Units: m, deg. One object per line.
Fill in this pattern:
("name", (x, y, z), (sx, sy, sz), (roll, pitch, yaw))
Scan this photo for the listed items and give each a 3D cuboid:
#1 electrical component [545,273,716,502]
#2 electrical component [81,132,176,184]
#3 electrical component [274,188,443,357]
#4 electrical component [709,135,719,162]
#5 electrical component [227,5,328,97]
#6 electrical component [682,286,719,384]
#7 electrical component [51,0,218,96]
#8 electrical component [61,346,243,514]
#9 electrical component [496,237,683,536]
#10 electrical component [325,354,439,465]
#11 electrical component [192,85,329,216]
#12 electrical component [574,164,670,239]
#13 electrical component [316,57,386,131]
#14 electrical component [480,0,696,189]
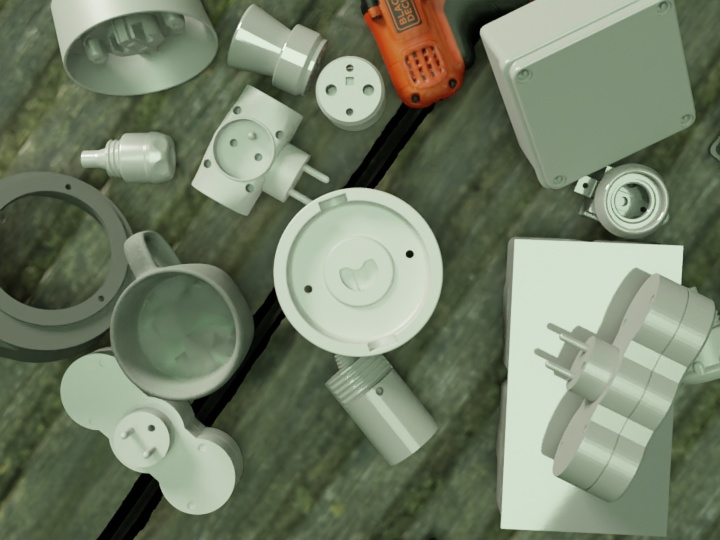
("electrical component", (0.150, 0.064, 0.653), (0.074, 0.052, 0.138), (26, 95, 1))
("electrical component", (-0.158, -0.076, 0.728), (0.061, 0.035, 0.035), (-1, 94, 5))
("electrical component", (0.000, 0.000, 0.713), (0.108, 0.060, 0.108), (0, 94, 2))
("electrical component", (0.295, -0.087, 0.701), (0.100, 0.048, 0.099), (37, 94, 0))
("electrical component", (-0.054, -0.145, 0.714), (0.055, 0.045, 0.045), (24, 94, 0))
("electrical component", (0.225, 0.043, 0.716), (0.048, 0.048, 0.062), (-18, 86, 3))
("electrical component", (-0.146, -0.156, 0.694), (0.099, 0.099, 0.064), (-20, 87, 4))
("electrical component", (-0.142, 0.110, 0.720), (0.138, 0.073, 0.052), (41, 94, -1))
("electrical component", (0.148, 0.073, 0.712), (0.105, 0.060, 0.186), (2, 94, 2))
("electrical component", (0.011, 0.087, 0.727), (0.043, 0.043, 0.081), (-39, 91, 4))
("electrical component", (-0.060, -0.071, 0.719), (0.079, 0.044, 0.077), (30, 94, 0))
("electrical component", (0.175, -0.045, 0.705), (0.066, 0.055, 0.048), (22, 94, 1))
("electrical component", (-0.005, -0.116, 0.709), (0.045, 0.055, 0.045), (0, 94, 2))
("electrical component", (0.145, -0.122, 0.676), (0.109, 0.056, 0.108), (-26, 133, 4))
